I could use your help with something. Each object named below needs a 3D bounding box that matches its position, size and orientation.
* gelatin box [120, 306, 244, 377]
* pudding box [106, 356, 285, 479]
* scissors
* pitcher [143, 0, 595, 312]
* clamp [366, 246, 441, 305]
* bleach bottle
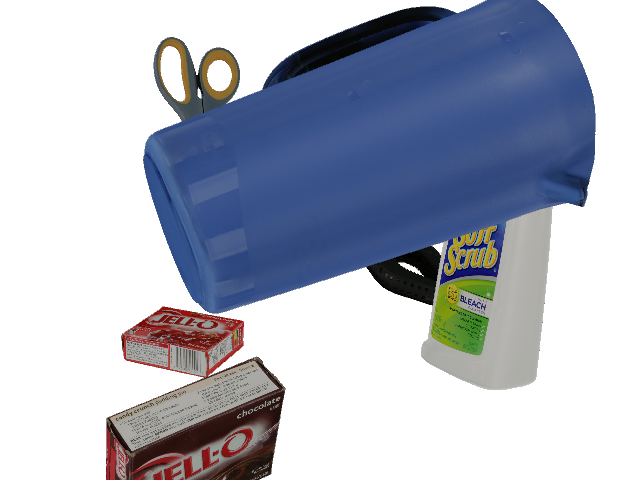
[{"bbox_3d":[-0.125,0.090,0.975,0.089,0.030,0.073,9,20,22],"label":"gelatin box"},{"bbox_3d":[-0.081,0.133,0.685,0.113,0.090,0.039,-22,50,-31],"label":"pudding box"},{"bbox_3d":[-0.107,-0.107,1.053,0.096,0.202,0.016,-18,-1,-25],"label":"scissors"},{"bbox_3d":[0.022,-0.055,0.627,0.242,0.145,0.149,-20,7,-13],"label":"pitcher"},{"bbox_3d":[0.067,0.013,1.248,0.164,0.036,0.210,-22,52,-39],"label":"clamp"},{"bbox_3d":[0.141,-0.012,0.868,0.067,0.251,0.103,-5,15,-33],"label":"bleach bottle"}]
